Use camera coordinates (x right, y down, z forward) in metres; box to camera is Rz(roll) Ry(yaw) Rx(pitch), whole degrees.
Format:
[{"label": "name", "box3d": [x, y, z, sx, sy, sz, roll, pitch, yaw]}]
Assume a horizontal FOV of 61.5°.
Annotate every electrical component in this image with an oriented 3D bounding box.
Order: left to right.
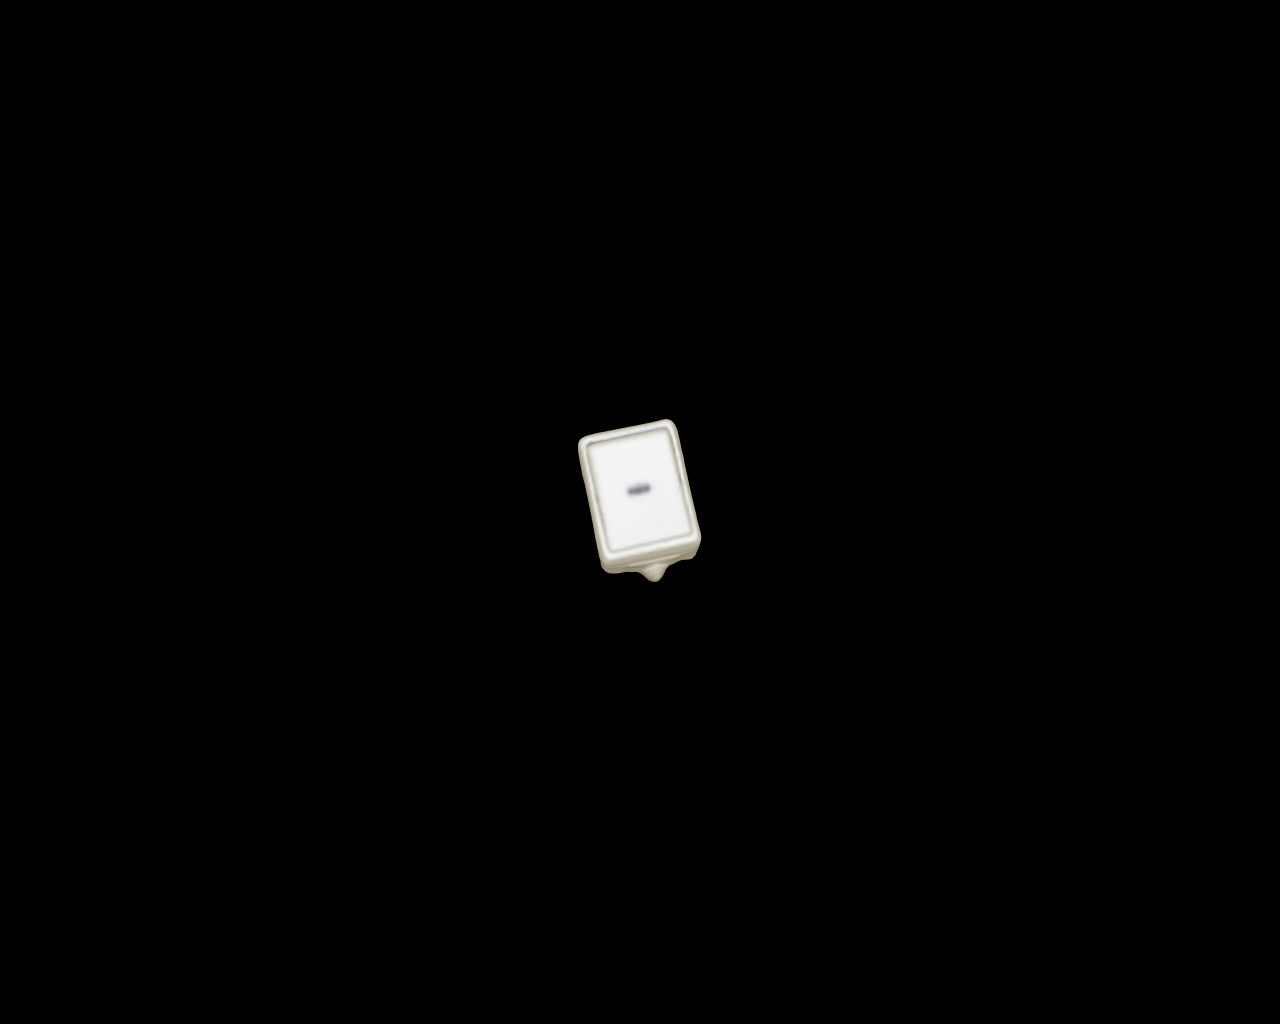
[{"label": "electrical component", "box3d": [0.001, -0.003, 0.650, 0.062, 0.096, 0.061, -11, -11, -2]}]
